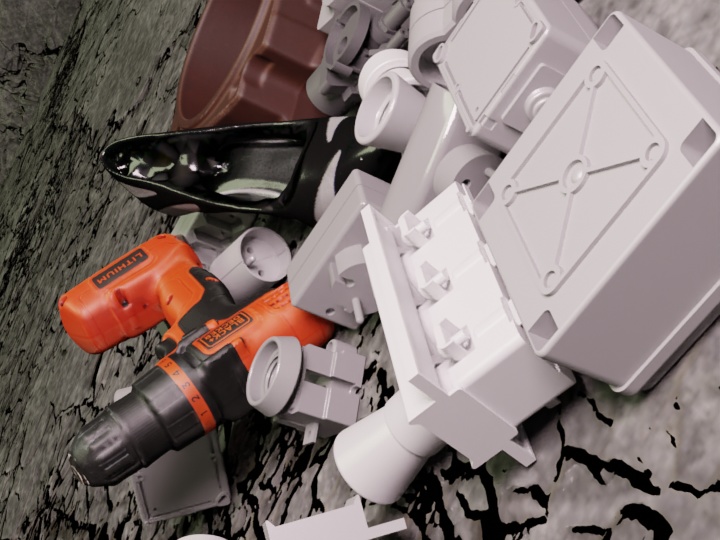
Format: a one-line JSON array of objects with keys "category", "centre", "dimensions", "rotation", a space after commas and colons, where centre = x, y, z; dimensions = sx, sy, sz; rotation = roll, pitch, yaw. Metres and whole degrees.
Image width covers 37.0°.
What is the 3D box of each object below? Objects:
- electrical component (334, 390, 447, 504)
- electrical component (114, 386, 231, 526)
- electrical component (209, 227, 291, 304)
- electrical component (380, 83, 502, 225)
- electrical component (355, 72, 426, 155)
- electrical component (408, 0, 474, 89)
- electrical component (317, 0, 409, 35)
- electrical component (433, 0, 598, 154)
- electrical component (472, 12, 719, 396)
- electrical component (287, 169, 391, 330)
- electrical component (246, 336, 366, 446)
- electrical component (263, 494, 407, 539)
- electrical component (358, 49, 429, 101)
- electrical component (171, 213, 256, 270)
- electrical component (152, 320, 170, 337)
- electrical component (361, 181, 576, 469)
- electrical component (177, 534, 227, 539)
[{"category": "electrical component", "centre": [0.023, 0.079, 0.524], "dimensions": [0.065, 0.044, 0.044], "rotation": [-47, 32, 30]}, {"category": "electrical component", "centre": [-0.128, 0.125, 0.739], "dimensions": [0.061, 0.062, 0.096], "rotation": [-124, 23, -61]}, {"category": "electrical component", "centre": [-0.090, 0.004, 0.810], "dimensions": [0.081, 0.043, 0.043], "rotation": [-36, 40, 50]}, {"category": "electrical component", "centre": [0.053, -0.050, 0.563], "dimensions": [0.079, 0.043, 0.077], "rotation": [42, 114, 52]}, {"category": "electrical component", "centre": [0.031, -0.083, 0.618], "dimensions": [0.045, 0.055, 0.045], "rotation": [-45, 34, 41]}, {"category": "electrical component", "centre": [0.078, -0.164, 0.593], "dimensions": [0.138, 0.052, 0.073], "rotation": [-39, 37, 47]}, {"category": "electrical component", "centre": [0.011, -0.197, 0.750], "dimensions": [0.089, 0.056, 0.050], "rotation": [-27, 47, 56]}, {"category": "electrical component", "centre": [0.084, -0.092, 0.511], "dimensions": [0.061, 0.061, 0.096], "rotation": [-54, 28, 27]}, {"category": "electrical component", "centre": [0.105, -0.027, 0.423], "dimensions": [0.108, 0.056, 0.108], "rotation": [-55, 28, 27]}, {"category": "electrical component", "centre": [0.000, 0.000, 0.624], "dimensions": [0.083, 0.047, 0.075], "rotation": [-54, 27, 27]}, {"category": "electrical component", "centre": [-0.033, 0.067, 0.628], "dimensions": [0.048, 0.055, 0.066], "rotation": [-30, 45, 54]}, {"category": "electrical component", "centre": [-0.016, 0.145, 0.513], "dimensions": [0.042, 0.081, 0.063], "rotation": [115, 139, -74]}, {"category": "electrical component", "centre": [0.025, -0.107, 0.663], "dimensions": [0.045, 0.045, 0.055], "rotation": [-58, 26, 22]}, {"category": "electrical component", "centre": [-0.132, -0.041, 0.926], "dimensions": [0.083, 0.047, 0.075], "rotation": [-57, 27, 24]}, {"category": "electrical component", "centre": [-0.134, 0.043, 0.850], "dimensions": [0.048, 0.066, 0.055], "rotation": [-57, 46, 21]}, {"category": "electrical component", "centre": [0.048, 0.018, 0.485], "dimensions": [0.063, 0.079, 0.121], "rotation": [-40, 34, 19]}, {"category": "electrical component", "centre": [-0.090, 0.197, 0.654], "dimensions": [0.079, 0.043, 0.077], "rotation": [-49, 31, 37]}]
